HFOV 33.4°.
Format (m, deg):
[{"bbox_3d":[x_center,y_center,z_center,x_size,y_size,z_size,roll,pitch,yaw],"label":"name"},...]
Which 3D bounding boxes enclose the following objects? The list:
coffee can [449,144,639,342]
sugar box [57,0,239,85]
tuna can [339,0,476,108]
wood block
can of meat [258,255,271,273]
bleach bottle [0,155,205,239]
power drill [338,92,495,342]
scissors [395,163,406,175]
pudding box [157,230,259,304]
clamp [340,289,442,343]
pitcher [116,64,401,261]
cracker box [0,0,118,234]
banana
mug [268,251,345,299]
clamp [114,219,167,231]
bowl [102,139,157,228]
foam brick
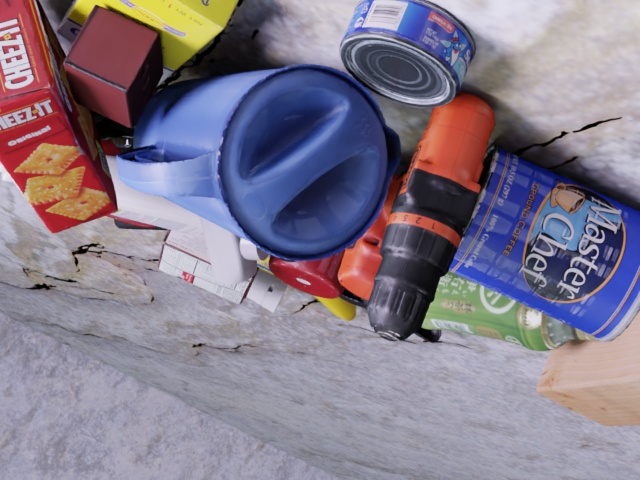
[{"bbox_3d":[0.173,0.002,0.805,0.140,0.102,0.103,24,162,-1],"label":"coffee can"},{"bbox_3d":[-0.131,-0.170,0.794,0.093,0.048,0.176,30,160,-18],"label":"sugar box"},{"bbox_3d":[0.057,-0.124,0.705,0.086,0.033,0.086,21,162,7],"label":"tuna can"},{"bbox_3d":[0.300,0.112,0.979,0.090,0.090,0.206,27,162,-11],"label":"wood block"},{"bbox_3d":[-0.023,0.014,1.165,0.102,0.057,0.084,27,164,-8],"label":"can of meat"},{"bbox_3d":[-0.191,-0.051,1.057,0.250,0.068,0.103,12,169,-25],"label":"bleach bottle"},{"bbox_3d":[0.065,-0.003,0.803,0.057,0.184,0.188,24,165,-6],"label":"power drill"},{"bbox_3d":[0.090,-0.039,0.934,0.201,0.016,0.096,26,164,-5],"label":"scissors"},{"bbox_3d":[-0.128,0.026,1.232,0.113,0.039,0.090,23,156,-4],"label":"pudding box"},{"bbox_3d":[0.073,0.071,1.237,0.172,0.039,0.120,23,157,18],"label":"clamp"},{"bbox_3d":[-0.068,-0.066,0.812,0.149,0.145,0.243,39,170,-27],"label":"pitcher"},{"bbox_3d":[-0.235,-0.124,0.862,0.072,0.164,0.214,-19,158,-6],"label":"cracker box"},{"bbox_3d":[-0.017,0.047,1.283,0.197,0.037,0.070,31,160,-28],"label":"banana"},{"bbox_3d":[-0.007,0.001,1.066,0.093,0.081,0.117,9,157,39],"label":"mug"},{"bbox_3d":[-0.138,-0.017,1.254,0.164,0.036,0.210,22,160,-22],"label":"clamp"},{"bbox_3d":[-0.238,-0.076,1.182,0.162,0.055,0.162,22,162,7],"label":"bowl"},{"bbox_3d":[-0.150,-0.125,0.782,0.051,0.053,0.078,24,165,0],"label":"foam brick"}]
